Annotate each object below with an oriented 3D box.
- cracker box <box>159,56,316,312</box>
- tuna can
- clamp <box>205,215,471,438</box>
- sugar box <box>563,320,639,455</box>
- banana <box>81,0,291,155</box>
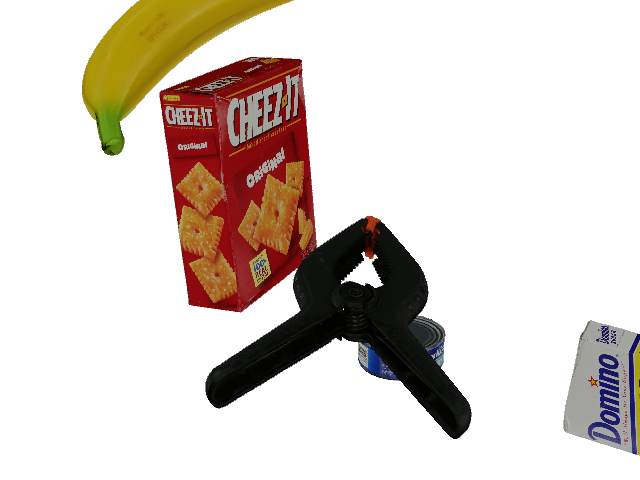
[{"bbox_3d":[-0.072,-0.059,1.050,0.072,0.214,0.164,7,23,27],"label":"cracker box"},{"bbox_3d":[0.079,0.104,1.047,0.086,0.034,0.086,0,21,0],"label":"tuna can"},{"bbox_3d":[0.033,0.054,0.723,0.165,0.036,0.209,11,36,12],"label":"clamp"},{"bbox_3d":[0.289,0.134,0.855,0.176,0.093,0.048,13,26,20],"label":"sugar box"},{"bbox_3d":[-0.053,-0.114,0.548,0.070,0.197,0.037,40,-24,20],"label":"banana"}]
